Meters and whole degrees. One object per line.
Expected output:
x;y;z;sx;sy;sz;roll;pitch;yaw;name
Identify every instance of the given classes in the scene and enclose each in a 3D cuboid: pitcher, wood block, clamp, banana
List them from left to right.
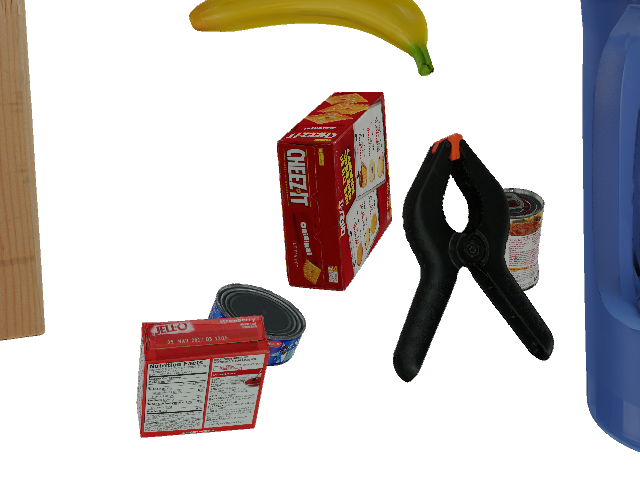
-0.219;-0.049;0.630;0.090;0.206;0.090;-6;25;-22;wood block
-0.001;-0.174;0.811;0.198;0.069;0.037;13;-39;18;banana
0.090;0.015;0.740;0.120;0.171;0.039;-15;-3;-25;clamp
0.186;-0.012;0.528;0.149;0.243;0.145;-4;19;-4;pitcher

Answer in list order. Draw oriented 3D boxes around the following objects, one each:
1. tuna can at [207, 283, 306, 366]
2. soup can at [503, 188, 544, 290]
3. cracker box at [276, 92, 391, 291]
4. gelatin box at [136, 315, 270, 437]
-0.059;0.076;0.964;0.086;0.034;0.086;19;23;-9;tuna can
0.220;0.000;1.227;0.068;0.102;0.068;-3;30;1;soup can
0.019;-0.061;1.182;0.072;0.164;0.213;2;22;18;cracker box
-0.073;0.082;0.645;0.073;0.030;0.089;-3;-41;-14;gelatin box
